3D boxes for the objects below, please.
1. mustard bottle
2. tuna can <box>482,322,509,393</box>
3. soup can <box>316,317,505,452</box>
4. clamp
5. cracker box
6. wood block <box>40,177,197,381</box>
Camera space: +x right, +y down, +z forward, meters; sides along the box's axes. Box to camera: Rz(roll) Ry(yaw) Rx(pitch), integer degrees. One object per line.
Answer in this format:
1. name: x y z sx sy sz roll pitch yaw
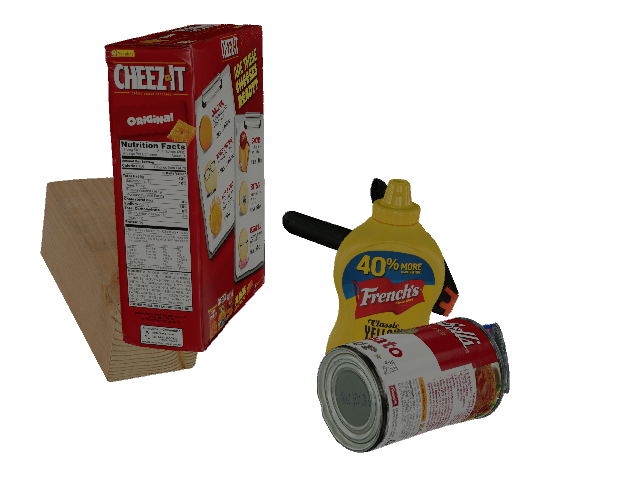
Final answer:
1. mustard bottle: 0.058 0.041 0.929 0.096 0.192 0.058 6 17 2
2. tuna can: 0.203 0.144 1.286 0.034 0.086 0.086 -10 -3 17
3. soup can: 0.057 0.090 0.674 0.102 0.068 0.069 -9 5 -36
4. clamp: 0.067 0.012 1.208 0.164 0.036 0.210 -17 51 -36
5. cracker box: -0.095 -0.046 0.790 0.072 0.214 0.164 3 16 13
6. wood block: -0.194 0.030 1.030 0.090 0.091 0.206 -6 36 -31
